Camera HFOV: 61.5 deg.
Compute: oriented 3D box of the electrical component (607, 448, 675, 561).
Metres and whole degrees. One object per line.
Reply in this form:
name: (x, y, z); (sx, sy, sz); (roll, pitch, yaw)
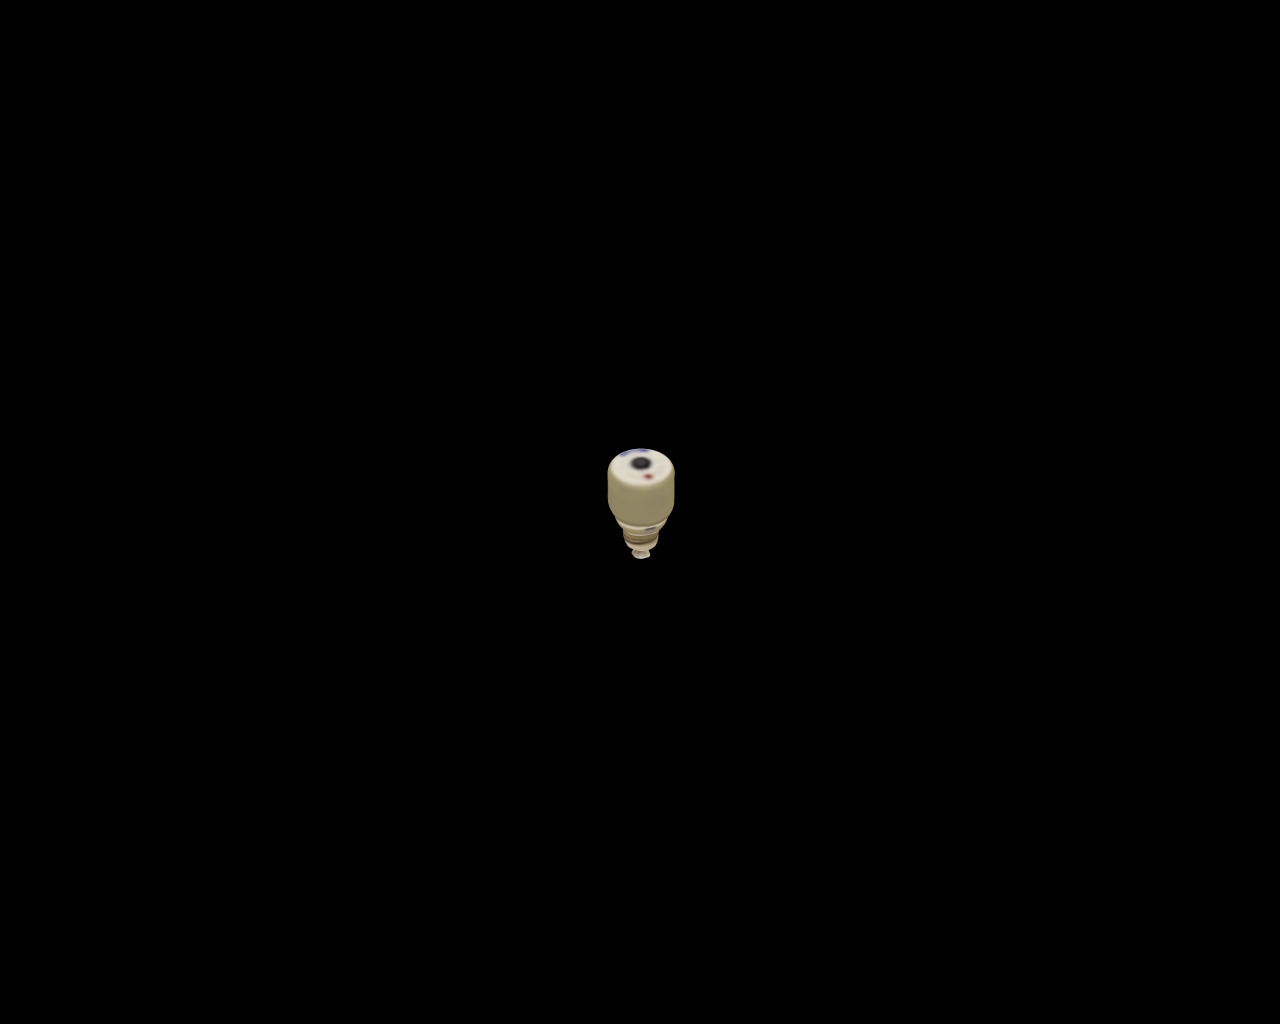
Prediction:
electrical component: (0.001, -0.003, 0.650); (0.040, 0.078, 0.040); (0, 40, 0)
